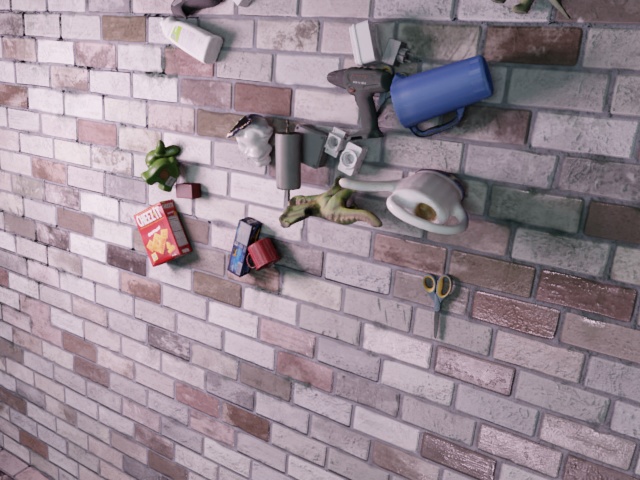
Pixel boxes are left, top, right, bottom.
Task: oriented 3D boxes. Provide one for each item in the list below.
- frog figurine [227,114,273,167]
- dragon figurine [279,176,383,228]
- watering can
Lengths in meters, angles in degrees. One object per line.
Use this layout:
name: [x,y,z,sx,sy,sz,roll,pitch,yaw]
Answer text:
frog figurine: [-0.203,-0.322,1.659,0.136,0.126,0.157,-32,122,22]
dragon figurine: [0.004,-0.074,1.471,0.243,0.415,0.120,-21,111,-7]
watering can: [0.243,-0.125,1.371,0.350,0.228,0.101,29,132,21]
